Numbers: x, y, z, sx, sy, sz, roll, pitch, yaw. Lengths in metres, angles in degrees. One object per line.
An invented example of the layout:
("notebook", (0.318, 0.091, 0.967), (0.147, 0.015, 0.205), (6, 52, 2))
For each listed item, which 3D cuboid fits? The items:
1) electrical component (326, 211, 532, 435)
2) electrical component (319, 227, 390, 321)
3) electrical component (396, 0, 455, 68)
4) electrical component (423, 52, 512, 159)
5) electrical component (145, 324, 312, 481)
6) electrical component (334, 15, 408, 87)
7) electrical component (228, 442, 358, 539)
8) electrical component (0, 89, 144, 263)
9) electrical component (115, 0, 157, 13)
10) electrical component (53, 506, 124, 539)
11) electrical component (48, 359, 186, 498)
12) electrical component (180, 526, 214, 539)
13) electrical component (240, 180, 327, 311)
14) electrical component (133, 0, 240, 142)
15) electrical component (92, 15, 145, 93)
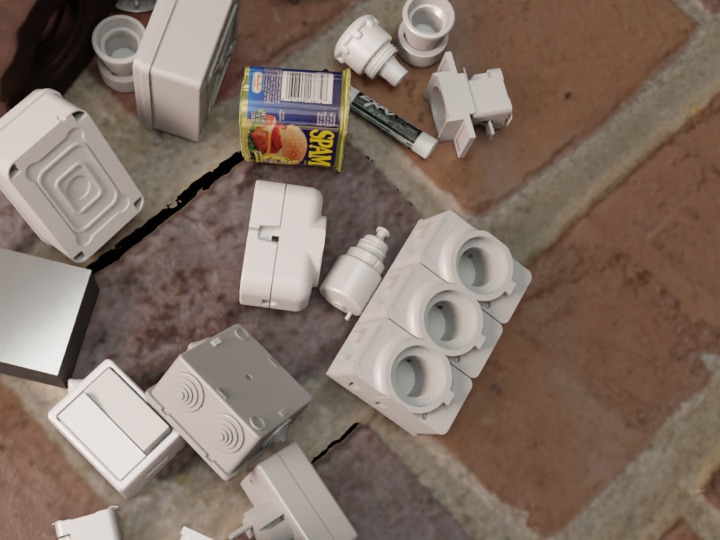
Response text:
("electrical component", (0.056, 0.041, 0.829), (0.089, 0.062, 0.150), (36, 71, -14))
("electrical component", (0.000, 0.000, 0.860), (0.040, 0.040, 0.078), (30, 71, 4))
("electrical component", (0.056, -0.205, 0.925), (0.045, 0.055, 0.045), (2, 72, -5))
("electrical component", (0.093, -0.142, 0.916), (0.064, 0.042, 0.081), (-11, 74, -13))
("electrical component", (-0.093, 0.093, 0.790), (0.100, 0.100, 0.048), (44, 117, 8))
("electrical component", (0.013, -0.183, 0.920), (0.062, 0.048, 0.048), (42, 72, 1))
("electrical component", (-0.059, 0.183, 0.780), (0.076, 0.047, 0.083), (-28, 77, -33))
("electrical component", (-0.228, -0.072, 0.816), (0.057, 0.113, 0.078), (30, 68, 37))
("electrical component", (-0.211, -0.265, 0.921), (0.079, 0.043, 0.077), (-2, 72, -7))
("electrical component", (-0.190, 0.206, 0.771), (0.081, 0.042, 0.063), (-13, 72, -11))
("electrical component", (-0.183, 0.112, 0.792), (0.096, 0.061, 0.062), (43, 73, 8))
("electrical component", (-0.076, 0.224, 0.701), (0.105, 0.186, 0.060), (24, 71, 2))
("electrical component", (-0.059, -0.018, 0.852), (0.059, 0.053, 0.095), (8, 71, -4))
("electrical component", (-0.137, -0.176, 0.866), (0.056, 0.108, 0.108), (17, 71, -3))
("electrical component", (-0.195, -0.177, 0.888), (0.045, 0.055, 0.045), (2, 72, -6))
